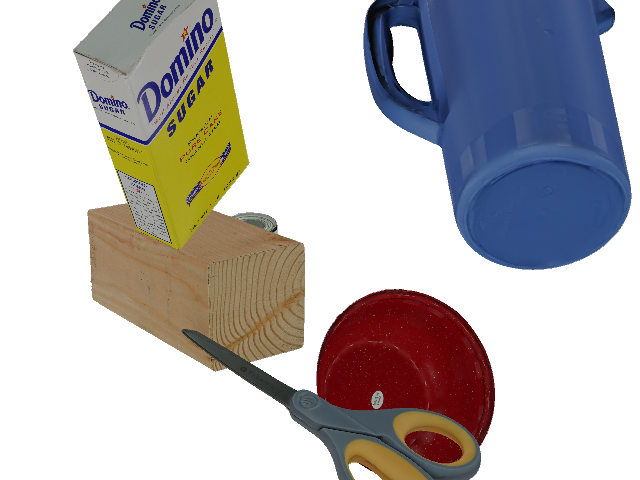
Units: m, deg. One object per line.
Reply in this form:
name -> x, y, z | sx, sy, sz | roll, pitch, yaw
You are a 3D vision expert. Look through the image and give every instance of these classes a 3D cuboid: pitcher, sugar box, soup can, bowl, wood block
pitcher -> 0.126, -0.100, 0.733 | 0.149, 0.243, 0.144 | -31, -53, 28
sugar box -> -0.096, -0.083, 0.693 | 0.048, 0.093, 0.176 | 25, -29, 18
soup can -> -0.085, 0.025, 1.279 | 0.068, 0.102, 0.068 | 1, 25, -1
bowl -> 0.056, 0.122, 0.862 | 0.162, 0.162, 0.055 | 0, 3, 29
wood block -> -0.109, 0.029, 0.901 | 0.090, 0.090, 0.206 | -12, 20, -36

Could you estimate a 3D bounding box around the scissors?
scissors -> 0.012, 0.096, 0.629 | 0.096, 0.016, 0.202 | -20, 46, -34
